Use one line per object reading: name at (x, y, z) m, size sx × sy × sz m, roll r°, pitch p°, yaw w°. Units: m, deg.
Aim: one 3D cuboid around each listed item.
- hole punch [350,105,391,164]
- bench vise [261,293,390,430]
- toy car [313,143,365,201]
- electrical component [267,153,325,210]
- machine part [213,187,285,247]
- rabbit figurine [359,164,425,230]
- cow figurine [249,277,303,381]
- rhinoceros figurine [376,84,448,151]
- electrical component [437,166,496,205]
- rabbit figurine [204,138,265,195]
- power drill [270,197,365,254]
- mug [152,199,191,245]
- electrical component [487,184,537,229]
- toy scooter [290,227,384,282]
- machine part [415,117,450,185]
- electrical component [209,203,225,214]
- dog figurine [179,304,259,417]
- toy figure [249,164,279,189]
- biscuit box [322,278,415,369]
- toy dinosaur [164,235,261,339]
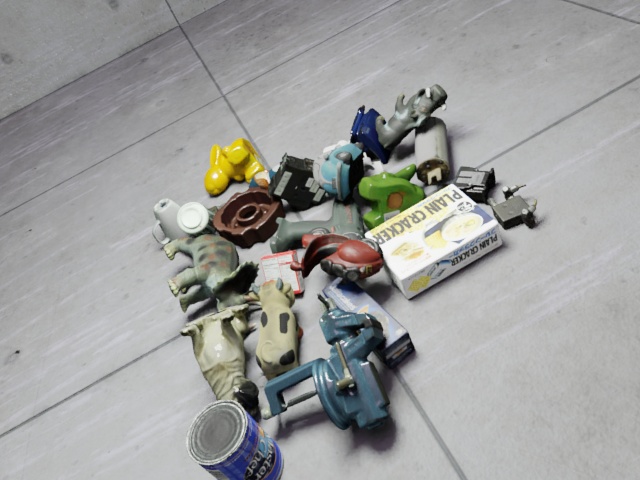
hole punch at (0.130, -0.258, 1.345) m, size 0.092 × 0.115 × 0.142 m, roll 6°, pitch 51°, yaw 22°
bench vise at (0.000, 0.218, 0.883) m, size 0.241 × 0.129 × 0.223 m, roll -28°, pitch 77°, yaw 13°
toy car at (0.037, -0.162, 1.206) m, size 0.103 × 0.109 × 0.162 m, roll 9°, pitch 35°, yaw 18°
electrical component at (-0.045, -0.138, 1.291) m, size 0.115 × 0.134 × 0.058 m, roll -55°, pitch 29°, yaw 37°
machine part at (-0.173, -0.058, 1.334) m, size 0.179 × 0.056 × 0.179 m, roll -14°, pitch 42°, yaw 13°
rabbit figurine at (0.147, -0.112, 1.180) m, size 0.159 × 0.121 × 0.170 m, roll -23°, pitch 23°, yaw -5°
cow figurine at (-0.083, 0.158, 1.011) m, size 0.086 × 0.127 × 0.195 m, roll -12°, pitch 46°, yaw 13°
rhinoceros figurine at (0.211, -0.291, 1.257) m, size 0.190 × 0.073 × 0.112 m, roll -39°, pitch 28°, yaw 28°
electrical component at (0.310, -0.119, 1.153) m, size 0.119 × 0.047 × 0.075 m, roll 11°, pitch 53°, yaw 33°
rabbit figurine at (-0.258, -0.204, 1.487) m, size 0.173 × 0.121 × 0.162 m, roll -42°, pitch 47°, yaw 11°
power drill at (-0.002, -0.004, 1.172) m, size 0.207 × 0.085 × 0.232 m, roll -13°, pitch 41°, yaw 21°
mug at (-0.394, -0.048, 1.398) m, size 0.109 × 0.107 × 0.081 m, roll -41°, pitch 42°, yaw -19°
electrical component at (0.383, -0.066, 1.061) m, size 0.078 × 0.045 × 0.102 m, roll -18°, pitch 42°, yaw 8°
toy scooter at (0.022, 0.036, 1.020) m, size 0.184 × 0.075 × 0.135 m, roll 19°, pitch 35°, yaw 32°
machine part at (0.259, -0.210, 1.250) m, size 0.079 × 0.079 × 0.243 m, roll -11°, pitch 44°, yaw 18°
electrical component at (-0.286, -0.062, 1.421) m, size 0.094 × 0.021 × 0.063 m, roll -27°, pitch 41°, yaw 1°
dog figurine at (-0.167, 0.228, 0.995) m, size 0.121 × 0.190 × 0.172 m, roll -18°, pitch 3°, yaw 13°
toy figure at (-0.123, -0.165, 1.420) m, size 0.155 × 0.057 × 0.064 m, roll -15°, pitch 4°, yaw 15°
biscuit box at (0.085, 0.143, 0.989) m, size 0.063 × 0.059 × 0.203 m, roll -37°, pitch 42°, yaw -11°
toy dinosaur at (-0.243, 0.056, 1.215) m, size 0.192 × 0.131 × 0.405 m, roll -18°, pitch 36°, yaw -9°
